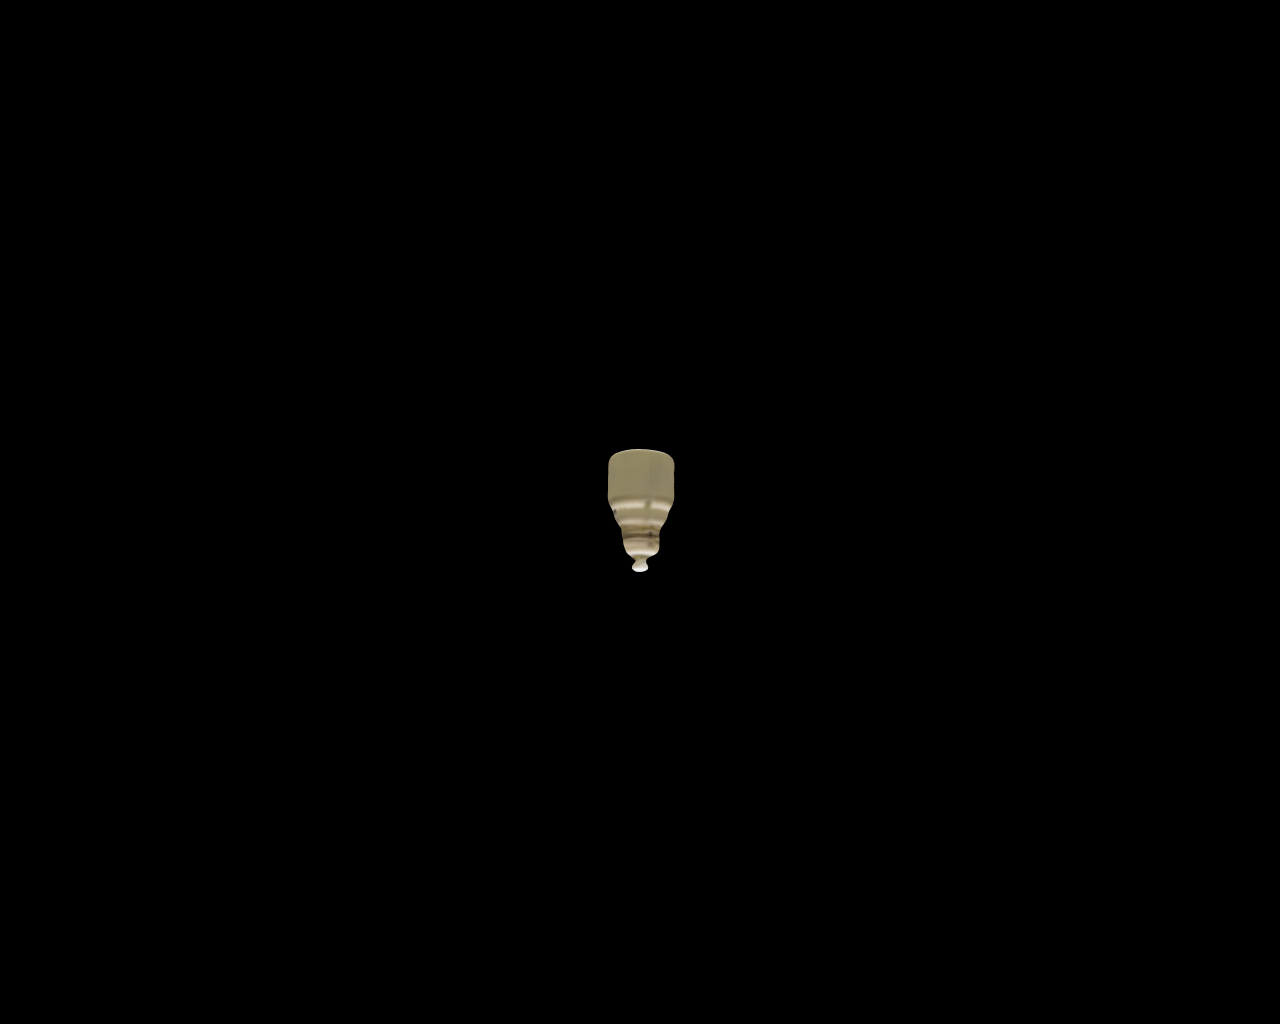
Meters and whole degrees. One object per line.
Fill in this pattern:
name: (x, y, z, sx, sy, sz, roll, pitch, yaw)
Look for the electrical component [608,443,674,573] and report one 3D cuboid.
electrical component: (0.001, -0.003, 0.650, 0.040, 0.078, 0.040, 0, -11, 0)
